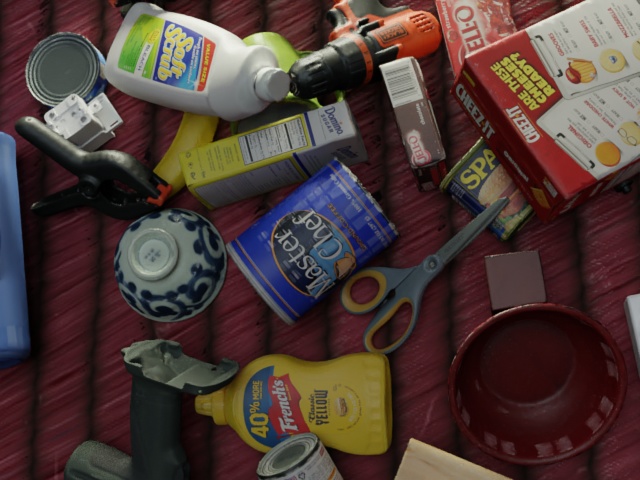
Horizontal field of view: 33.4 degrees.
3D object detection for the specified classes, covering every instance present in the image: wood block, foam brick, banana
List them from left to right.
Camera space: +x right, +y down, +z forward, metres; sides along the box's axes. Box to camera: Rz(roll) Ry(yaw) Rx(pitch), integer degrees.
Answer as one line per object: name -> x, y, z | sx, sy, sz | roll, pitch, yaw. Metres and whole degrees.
banana -> -0.144, -0.114, 1.128 | 0.070, 0.037, 0.198 | 27, 85, 15
wood block -> 0.166, 0.260, 0.961 | 0.206, 0.090, 0.090 | 21, 82, 15
foam brick -> 0.185, 0.045, 1.010 | 0.053, 0.078, 0.051 | -8, 75, 9

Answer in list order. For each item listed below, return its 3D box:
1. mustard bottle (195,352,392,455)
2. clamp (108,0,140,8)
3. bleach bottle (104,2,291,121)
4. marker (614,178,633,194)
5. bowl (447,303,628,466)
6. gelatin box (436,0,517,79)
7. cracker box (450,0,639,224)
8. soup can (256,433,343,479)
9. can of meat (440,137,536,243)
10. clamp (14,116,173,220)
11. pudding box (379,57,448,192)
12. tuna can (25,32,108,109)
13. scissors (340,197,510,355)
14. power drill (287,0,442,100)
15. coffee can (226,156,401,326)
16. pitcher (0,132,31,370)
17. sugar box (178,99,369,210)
mustard bottle -> -0.028, 0.159, 1.037 | 0.192, 0.058, 0.096 | -2, 91, 11
clamp -> -0.138, -0.307, 1.116 | 0.210, 0.036, 0.165 | -36, 38, 7
bleach bottle -> -0.115, -0.175, 1.058 | 0.251, 0.068, 0.102 | 19, 82, 47
marker -> 0.269, -0.096, 1.053 | 0.020, 0.020, 0.121 | -33, 74, 3
bowl -> 0.196, 0.124, 0.983 | 0.162, 0.055, 0.162 | 0, 108, 1
gelatin box -> 0.164, -0.212, 1.092 | 0.073, 0.030, 0.089 | -13, 76, 8
cracker box -> 0.257, -0.134, 1.005 | 0.213, 0.072, 0.164 | -27, 73, -17
soup can -> -0.007, 0.239, 0.990 | 0.068, 0.068, 0.102 | -29, 103, 4
can of meat -> 0.182, -0.059, 1.044 | 0.084, 0.057, 0.102 | 43, 90, 13
clamp -> -0.237, -0.055, 1.109 | 0.171, 0.120, 0.039 | 21, 47, 10
pudding box -> 0.095, -0.112, 1.054 | 0.039, 0.090, 0.113 | -16, 75, 5
tuna can -> -0.276, -0.182, 1.170 | 0.086, 0.033, 0.086 | -2, 78, 10
scissors -> 0.092, 0.019, 1.041 | 0.096, 0.016, 0.202 | 37, 102, 24
power drill -> 0.007, -0.235, 1.082 | 0.184, 0.057, 0.188 | -25, 71, -29
coffee can -> -0.007, 0.001, 1.043 | 0.140, 0.102, 0.103 | -39, 74, 1
pitcher -> -0.363, 0.011, 1.093 | 0.145, 0.149, 0.243 | -12, 80, 8
sugar box -> -0.045, -0.084, 1.074 | 0.176, 0.093, 0.048 | -19, 76, 6
